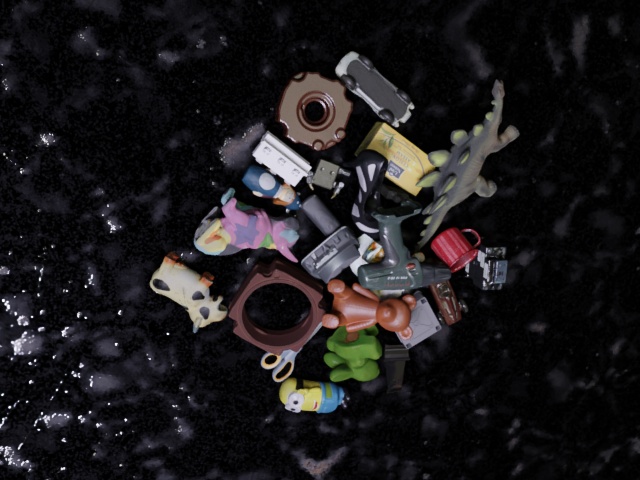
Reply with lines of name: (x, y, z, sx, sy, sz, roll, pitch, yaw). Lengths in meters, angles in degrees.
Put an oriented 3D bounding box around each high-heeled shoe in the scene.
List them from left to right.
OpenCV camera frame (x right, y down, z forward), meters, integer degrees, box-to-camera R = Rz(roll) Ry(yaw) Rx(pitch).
high-heeled shoe: (0.133, -0.095, 1.225, 0.086, 0.145, 0.248, -42, 120, -27)

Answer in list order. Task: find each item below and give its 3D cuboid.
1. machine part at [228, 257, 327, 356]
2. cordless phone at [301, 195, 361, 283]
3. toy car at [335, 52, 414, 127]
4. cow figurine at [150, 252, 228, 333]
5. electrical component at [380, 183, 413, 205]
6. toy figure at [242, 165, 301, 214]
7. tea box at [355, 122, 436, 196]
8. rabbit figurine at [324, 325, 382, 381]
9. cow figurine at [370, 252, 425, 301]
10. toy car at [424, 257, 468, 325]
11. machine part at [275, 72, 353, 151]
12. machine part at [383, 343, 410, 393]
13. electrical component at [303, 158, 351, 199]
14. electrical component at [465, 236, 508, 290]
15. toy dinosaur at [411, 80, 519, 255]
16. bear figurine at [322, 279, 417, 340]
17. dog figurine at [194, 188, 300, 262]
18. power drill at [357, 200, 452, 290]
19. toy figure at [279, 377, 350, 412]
machine part: (-0.100, 0.162, 1.285, 0.201, 0.087, 0.201, 32, 105, -12)
cordless phone: (-0.003, -0.004, 1.271, 0.146, 0.089, 0.184, -39, 106, 4)
toy car: (0.125, -0.339, 1.212, 0.201, 0.056, 0.073, 39, 93, -11)
cow figurine: (-0.303, 0.129, 1.253, 0.195, 0.085, 0.127, 33, 99, -14)
electrical component: (0.178, -0.109, 1.275, 0.063, 0.094, 0.021, 8, 113, -27)
toy figure: (-0.105, -0.115, 1.236, 0.154, 0.058, 0.064, 30, 104, -18)
tea box: (0.179, -0.191, 1.262, 0.169, 0.068, 0.098, 31, 97, -18)
rabbit figurine: (0.093, 0.304, 1.362, 0.159, 0.121, 0.170, -21, 123, 0)
cow figurine: (0.209, 0.109, 1.324, 0.167, 0.068, 0.098, -42, 81, 13)
toy car: (0.318, 0.134, 1.387, 0.089, 0.053, 0.202, -27, 107, -6)
machine part: (-0.013, -0.289, 1.206, 0.179, 0.056, 0.179, -2, 104, -9)
machine part: (0.201, 0.340, 1.429, 0.084, 0.039, 0.138, 0, 104, -16)
electrical component: (0.014, -0.146, 1.256, 0.102, 0.045, 0.078, 25, 101, -16)
electrical component: (0.417, 0.060, 1.341, 0.058, 0.134, 0.114, -4, 107, -11)
toy dinosaur: (0.318, -0.144, 1.247, 0.198, 0.105, 0.470, -15, 135, -32)
bear figurine: (0.120, 0.167, 1.258, 0.196, 0.132, 0.120, 10, 83, 23)
dog figurine: (-0.154, -0.005, 1.234, 0.219, 0.108, 0.191, 37, 95, -20)
power drill: (0.195, 0.017, 1.225, 0.232, 0.086, 0.207, -10, 117, -13)
toy figure: (-0.016, 0.400, 1.384, 0.180, 0.089, 0.082, 6, 100, -21)
